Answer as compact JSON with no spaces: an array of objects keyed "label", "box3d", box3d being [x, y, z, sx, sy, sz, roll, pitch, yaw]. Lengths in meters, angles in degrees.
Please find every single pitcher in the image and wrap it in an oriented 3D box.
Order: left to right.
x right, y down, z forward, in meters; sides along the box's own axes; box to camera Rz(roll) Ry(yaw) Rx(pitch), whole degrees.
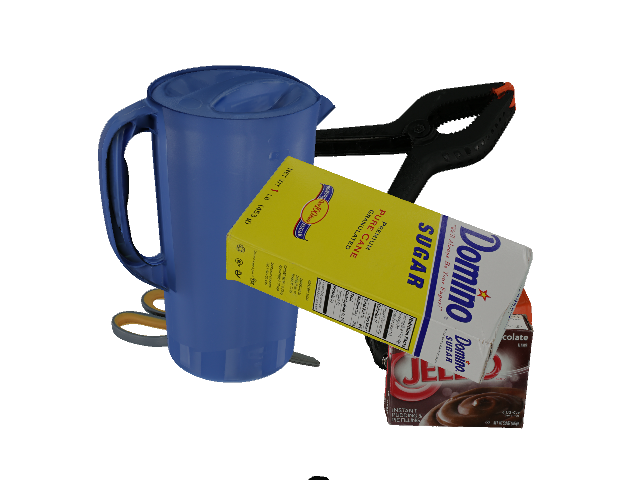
[{"label":"pitcher","box3d":[-0.081,-0.010,0.857,0.149,0.243,0.144,11,26,16]}]

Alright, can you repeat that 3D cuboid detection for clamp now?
[{"label":"clamp","box3d":[0.093,-0.081,0.973,0.210,0.165,0.036,-23,-42,-6]}]

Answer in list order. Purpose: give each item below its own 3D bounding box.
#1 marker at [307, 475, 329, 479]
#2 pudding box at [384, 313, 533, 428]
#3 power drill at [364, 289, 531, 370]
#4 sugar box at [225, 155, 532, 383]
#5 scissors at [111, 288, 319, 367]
[{"label":"marker","box3d":[-0.028,0.139,0.480,0.020,0.020,0.120,0,16,34]},{"label":"pudding box","box3d":[0.110,0.103,0.862,0.113,0.090,0.039,1,23,-2]},{"label":"power drill","box3d":[0.139,0.084,1.208,0.187,0.057,0.184,-3,27,-1]},{"label":"sugar box","box3d":[0.037,0.014,0.675,0.176,0.048,0.093,19,46,15]},{"label":"scissors","box3d":[-0.098,0.082,1.031,0.201,0.016,0.096,6,31,1]}]
